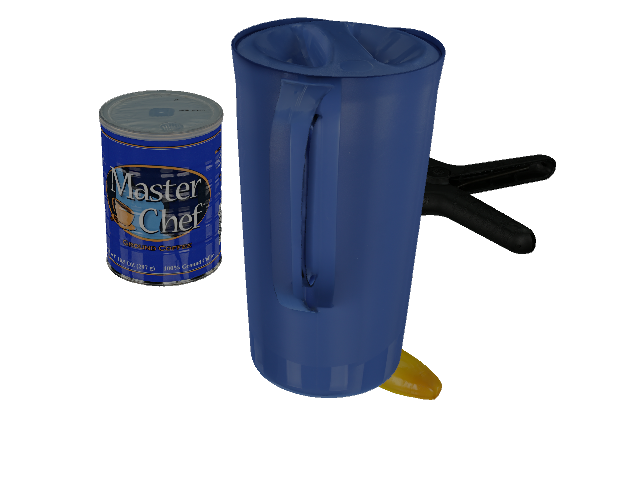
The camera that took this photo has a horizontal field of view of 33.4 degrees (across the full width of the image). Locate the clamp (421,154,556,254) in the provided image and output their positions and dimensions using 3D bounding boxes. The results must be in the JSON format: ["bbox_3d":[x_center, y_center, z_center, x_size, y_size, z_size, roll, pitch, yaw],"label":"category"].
[{"bbox_3d":[0.117,-0.052,1.003,0.210,0.036,0.164,13,32,21],"label":"clamp"}]

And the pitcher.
[{"bbox_3d":[0.004,-0.016,0.705,0.149,0.243,0.145,-13,30,-28],"label":"pitcher"}]

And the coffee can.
[{"bbox_3d":[-0.135,-0.046,0.917,0.103,0.140,0.103,2,27,-1],"label":"coffee can"}]

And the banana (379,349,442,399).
[{"bbox_3d":[0.034,0.074,0.860,0.069,0.037,0.198,-5,22,-13],"label":"banana"}]
